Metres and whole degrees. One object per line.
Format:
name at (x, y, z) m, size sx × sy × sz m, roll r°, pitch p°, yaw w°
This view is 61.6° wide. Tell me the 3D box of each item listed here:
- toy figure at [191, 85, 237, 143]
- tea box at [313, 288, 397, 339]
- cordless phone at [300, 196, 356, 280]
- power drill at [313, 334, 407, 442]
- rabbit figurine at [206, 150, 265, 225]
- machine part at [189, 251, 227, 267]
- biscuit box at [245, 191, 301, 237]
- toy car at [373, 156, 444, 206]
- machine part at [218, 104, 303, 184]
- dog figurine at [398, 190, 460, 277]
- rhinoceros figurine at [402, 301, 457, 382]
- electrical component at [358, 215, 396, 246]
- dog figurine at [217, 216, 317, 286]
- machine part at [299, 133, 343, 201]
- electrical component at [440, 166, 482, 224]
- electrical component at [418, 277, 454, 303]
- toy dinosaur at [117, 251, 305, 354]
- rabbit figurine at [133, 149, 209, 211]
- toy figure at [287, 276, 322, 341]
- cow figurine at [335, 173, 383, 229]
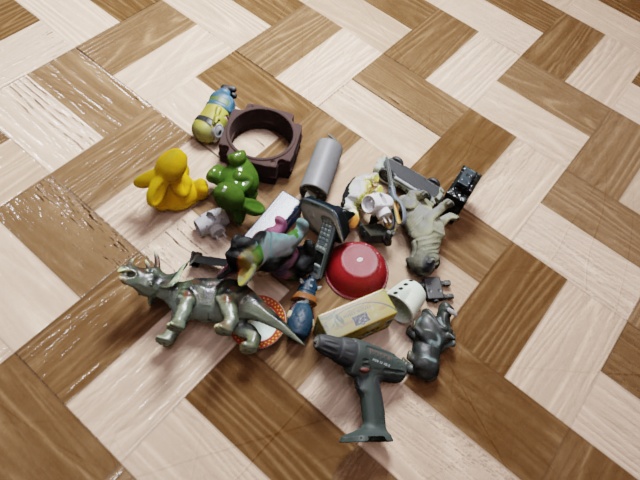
toy figure at (-0.287, -0.344, 1.475) m, size 0.089 × 0.082 × 0.180 m, roll 6°, pitch 64°, yaw 23°
tea box at (0.076, 0.182, 1.196) m, size 0.170 × 0.098 × 0.068 m, roll -19°, pitch 64°, yaw -19°
cordless phone at (-0.004, -0.004, 1.304) m, size 0.088 × 0.184 × 0.147 m, roll 13°, pitch 8°, yaw -43°
power drill at (0.079, 0.307, 1.099) m, size 0.232 × 0.086 × 0.207 m, roll 16°, pitch 57°, yaw -32°
rabbit figurine at (-0.214, -0.113, 1.309) m, size 0.121 × 0.159 × 0.170 m, roll -22°, pitch 23°, yaw 17°
machine part at (-0.234, 0.053, 1.255) m, size 0.139 × 0.084 × 0.039 m, roll 8°, pitch 90°, yaw 8°
biscuit box at (-0.121, -0.028, 1.318) m, size 0.063 × 0.059 × 0.203 m, roll 31°, pitch 61°, yaw 12°
toy car at (0.238, -0.158, 1.441) m, size 0.202 × 0.056 × 0.073 m, roll 33°, pitch 55°, yaw 12°
machine part at (-0.157, -0.260, 1.437) m, size 0.202 × 0.087 × 0.201 m, roll 14°, pitch 59°, yaw 3°
dog figurine at (0.238, -0.016, 1.341) m, size 0.173 × 0.121 × 0.190 m, roll 19°, pitch 73°, yaw 43°
rhinoceros figurine at (0.251, 0.221, 1.206) m, size 0.112 × 0.073 × 0.190 m, roll 21°, pitch 60°, yaw 7°
electrical component at (0.144, -0.026, 1.341) m, size 0.078 × 0.045 × 0.102 m, roll 3°, pitch 32°, yaw -23°
dog figurine at (-0.119, 0.048, 1.192) m, size 0.109 × 0.191 × 0.219 m, roll 16°, pitch 43°, yaw 39°
machine part at (0.004, -0.184, 1.416) m, size 0.079 × 0.079 × 0.243 m, roll 17°, pitch 58°, yaw 3°
electrical component at (0.361, -0.123, 1.389) m, size 0.058 × 0.134 × 0.115 m, roll 30°, pitch 59°, yaw 10°
electrical component at (0.274, 0.121, 1.298) m, size 0.094 × 0.021 × 0.063 m, roll -1°, pitch 60°, yaw -8°
toy dinosaur at (-0.227, 0.135, 1.165) m, size 0.405 × 0.131 × 0.192 m, roll 9°, pitch 53°, yaw -4°
rabbit figurine at (-0.364, -0.152, 1.299) m, size 0.162 × 0.173 × 0.122 m, roll -29°, pitch 71°, yaw -26°
toy figure at (-0.040, 0.153, 1.222) m, size 0.058 × 0.064 × 0.154 m, roll -13°, pitch 47°, yaw 30°
cow figurine at (0.085, -0.101, 1.376) m, size 0.098 × 0.068 × 0.167 m, roll 8°, pitch 50°, yaw 39°
